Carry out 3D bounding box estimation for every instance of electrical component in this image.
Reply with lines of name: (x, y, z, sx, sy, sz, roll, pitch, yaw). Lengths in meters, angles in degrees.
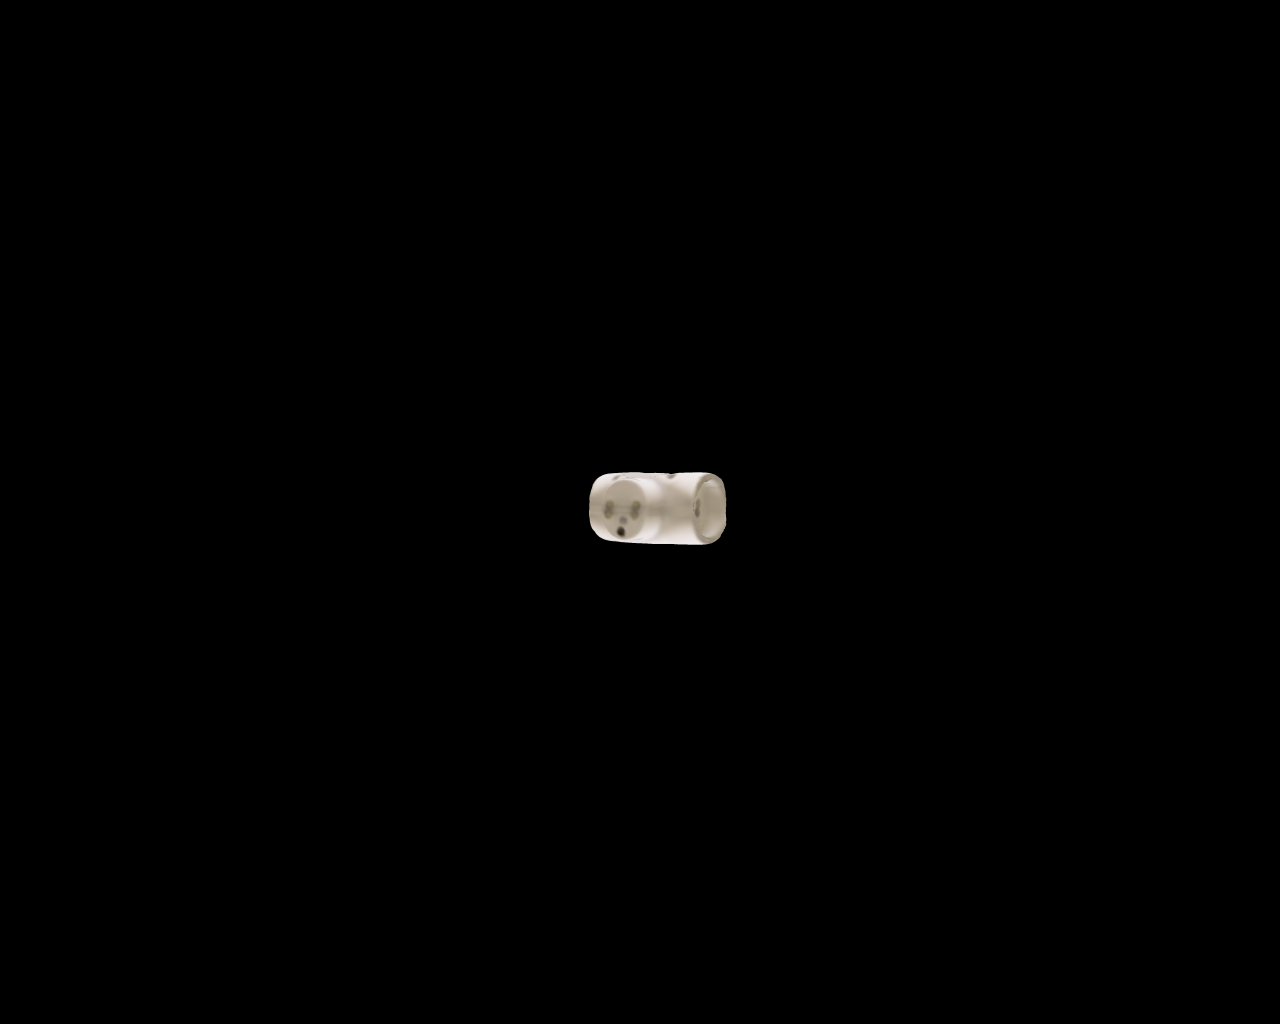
electrical component: (0.001, -0.003, 0.650, 0.077, 0.044, 0.079, 1, 3, 34)
